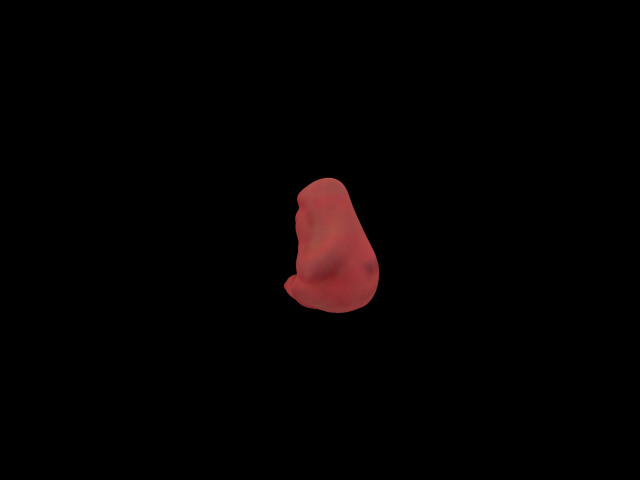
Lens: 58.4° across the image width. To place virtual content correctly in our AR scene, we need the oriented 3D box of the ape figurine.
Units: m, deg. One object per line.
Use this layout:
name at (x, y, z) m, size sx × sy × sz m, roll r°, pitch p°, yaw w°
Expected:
ape figurine at (0.004, 0.001, 0.400) m, size 0.076 × 0.092 × 0.078 m, roll 7°, pitch 19°, yaw 21°
